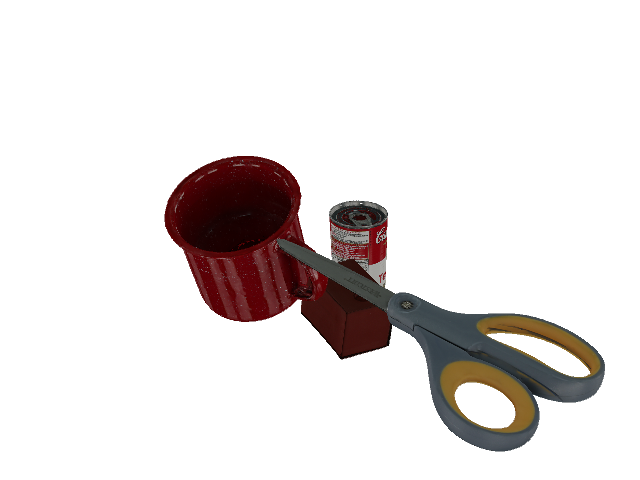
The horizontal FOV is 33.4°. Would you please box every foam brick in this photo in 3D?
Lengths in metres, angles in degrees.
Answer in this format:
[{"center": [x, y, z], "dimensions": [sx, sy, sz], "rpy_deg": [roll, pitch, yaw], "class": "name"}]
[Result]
[{"center": [0.024, 0.060, 0.959], "dimensions": [0.052, 0.051, 0.078], "rpy_deg": [-13, 35, -27], "class": "foam brick"}]

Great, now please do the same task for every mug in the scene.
[{"center": [-0.043, 0.006, 0.734], "dimensions": [0.117, 0.093, 0.081], "rpy_deg": [23, -33, 28], "class": "mug"}]

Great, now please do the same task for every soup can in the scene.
[{"center": [0.044, 0.014, 1.252], "dimensions": [0.068, 0.102, 0.068], "rpy_deg": [0, 27, 0], "class": "soup can"}]

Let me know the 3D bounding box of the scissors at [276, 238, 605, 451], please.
[{"center": [0.044, 0.052, 0.558], "dimensions": [0.202, 0.016, 0.096], "rpy_deg": [16, 42, 22], "class": "scissors"}]
